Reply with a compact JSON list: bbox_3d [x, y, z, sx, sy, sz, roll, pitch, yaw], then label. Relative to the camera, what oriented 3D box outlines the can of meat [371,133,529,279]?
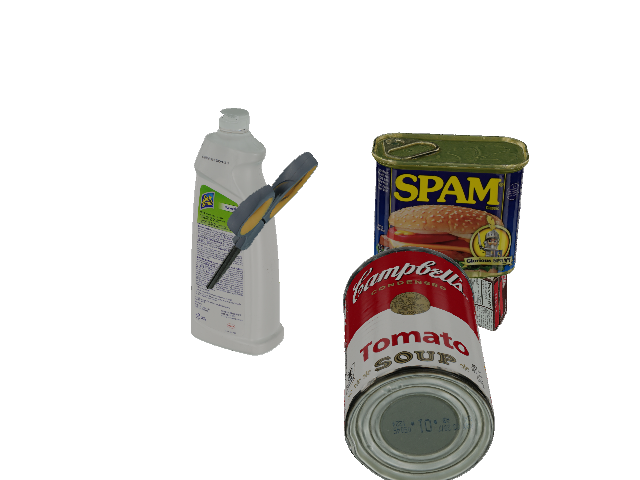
[{"bbox_3d":[0.085,-0.023,0.718,0.102,0.084,0.057,3,25,5],"label":"can of meat"}]

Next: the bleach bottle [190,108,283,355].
[{"bbox_3d":[-0.086,-0.011,1.117,0.103,0.251,0.068,13,23,25],"label":"bleach bottle"}]

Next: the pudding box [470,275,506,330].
[{"bbox_3d":[0.147,0.043,1.164,0.114,0.039,0.090,18,-36,24],"label":"pudding box"}]

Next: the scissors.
[{"bbox_3d":[-0.070,0.000,0.886,0.202,0.016,0.096,-48,-8,36],"label":"scissors"}]

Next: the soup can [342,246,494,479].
[{"bbox_3d":[0.044,0.058,0.508,0.068,0.068,0.102,0,31,2],"label":"soup can"}]
